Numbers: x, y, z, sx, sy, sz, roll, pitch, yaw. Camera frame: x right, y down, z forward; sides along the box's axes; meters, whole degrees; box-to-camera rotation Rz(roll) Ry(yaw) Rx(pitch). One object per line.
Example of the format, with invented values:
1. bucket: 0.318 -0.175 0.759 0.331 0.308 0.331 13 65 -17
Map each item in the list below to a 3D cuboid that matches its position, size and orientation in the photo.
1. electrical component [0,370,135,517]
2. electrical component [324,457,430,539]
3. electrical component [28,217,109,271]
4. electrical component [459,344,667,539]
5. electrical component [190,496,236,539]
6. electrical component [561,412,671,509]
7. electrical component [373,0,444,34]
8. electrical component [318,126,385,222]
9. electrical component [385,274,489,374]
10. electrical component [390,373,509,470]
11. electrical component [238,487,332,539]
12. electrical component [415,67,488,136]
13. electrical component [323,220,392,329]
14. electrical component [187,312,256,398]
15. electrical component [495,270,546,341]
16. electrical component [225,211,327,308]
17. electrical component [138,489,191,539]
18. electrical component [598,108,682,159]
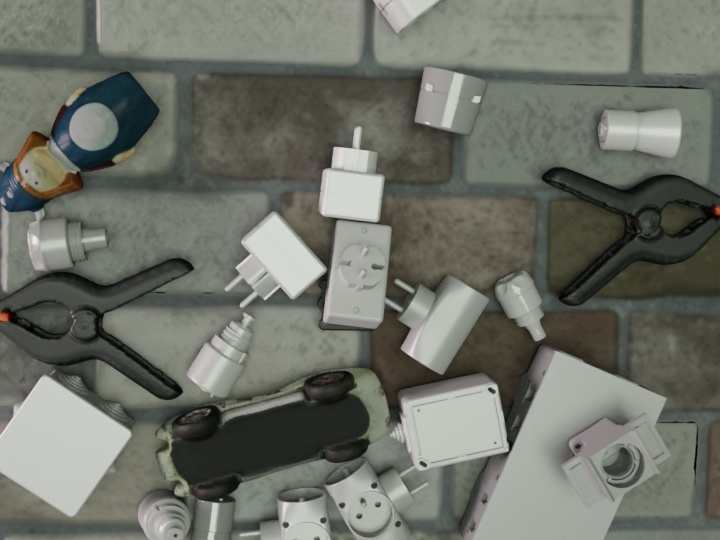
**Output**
1. electrical component: -0.249 0.143 0.903 0.100 0.048 0.099 35 91 -7
2. electrical component: 0.022 0.197 0.935 0.079 0.044 0.077 -31 97 -3
3. electrical component: -0.241 -0.023 0.893 0.062 0.043 0.043 -8 95 -6
4. electrical component: 0.172 0.171 0.938 0.105 0.060 0.186 23 92 -7
5. electrical component: -0.128 0.225 0.926 0.044 0.044 0.065 7 90 -6
6. electrical component: 0.204 0.152 0.876 0.081 0.064 0.042 -31 97 -3
7. electrical component: 0.054 -0.250 0.896 0.095 0.054 0.059 -37 97 -1
8. electrical component: -0.006 -0.081 0.898 0.047 0.066 0.076 7 94 -6
9. electrical component: 0.058 0.037 0.925 0.079 0.043 0.077 32 91 -6
10. electrical component: 0.072 0.130 0.925 0.096 0.061 0.061 -12 96 -4
11. electrical component: -0.065 0.234 0.930 0.079 0.044 0.077 -6 95 -5
12. electrical component: 0.076 -0.142 0.907 0.055 0.055 0.047 13 97 -6
13. electrical component: 0.000 0.000 0.891 0.047 0.075 0.083 7 77 -6
14. electrical component: -0.114 0.072 0.914 0.040 0.040 0.078 32 91 -7
15. electrical component: 0.144 0.033 0.937 0.035 0.035 0.061 -29 99 -2
16. electrical component: -0.078 -0.001 0.908 0.077 0.047 0.065 -42 97 -1
17. electrical component: -0.162 0.212 0.906 0.040 0.078 0.040 -1 94 -20
18. electrical component: 0.240 -0.120 0.931 0.065 0.044 0.044 3 95 -1
